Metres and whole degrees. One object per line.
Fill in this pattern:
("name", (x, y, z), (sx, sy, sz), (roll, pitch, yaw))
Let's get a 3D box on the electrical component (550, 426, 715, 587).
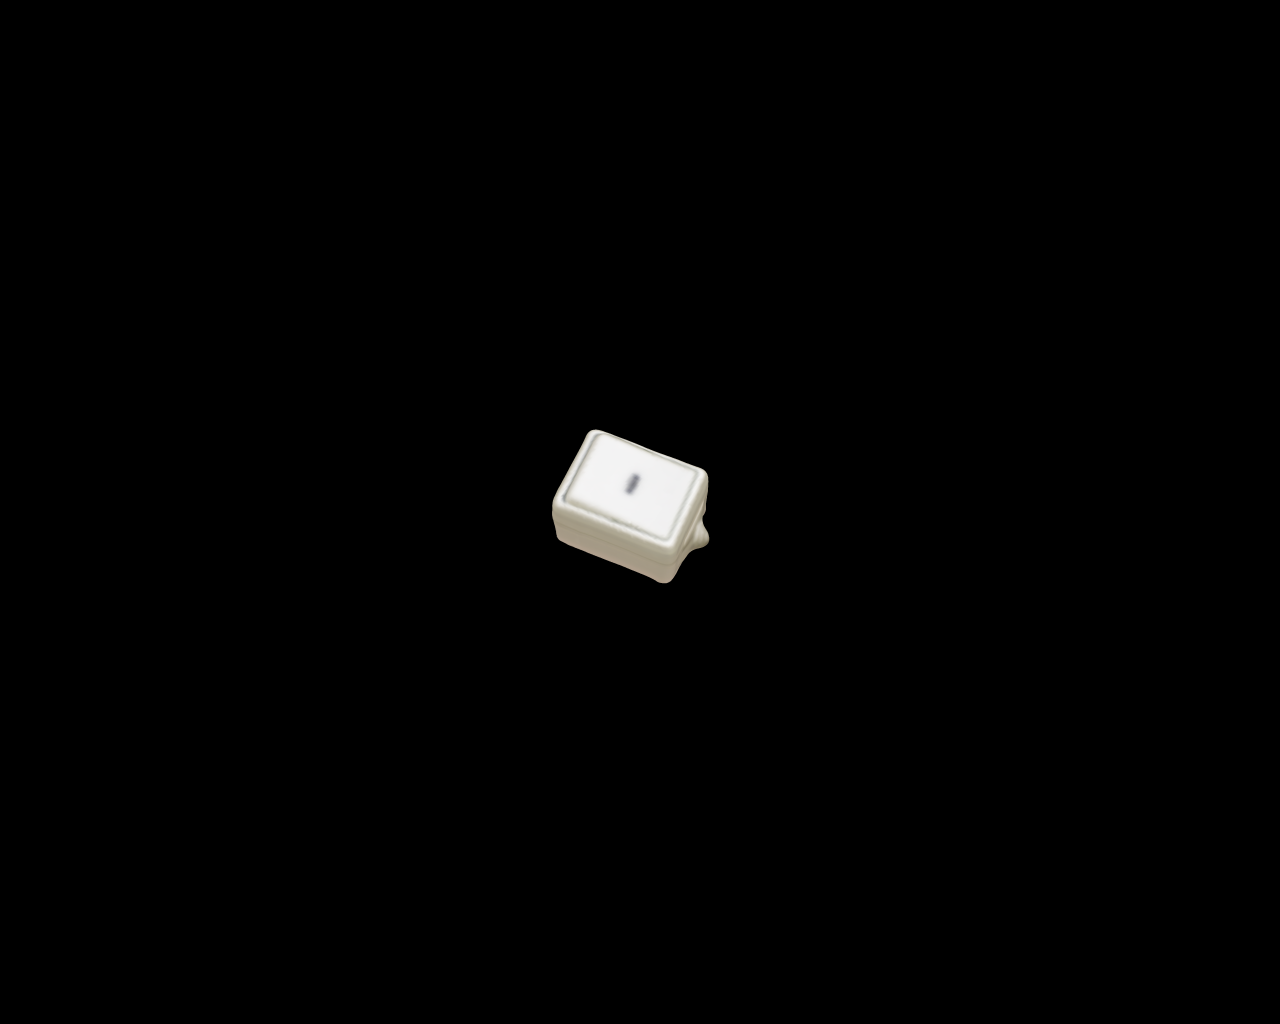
("electrical component", (0.001, -0.003, 0.650), (0.096, 0.062, 0.061), (22, -24, 10))
